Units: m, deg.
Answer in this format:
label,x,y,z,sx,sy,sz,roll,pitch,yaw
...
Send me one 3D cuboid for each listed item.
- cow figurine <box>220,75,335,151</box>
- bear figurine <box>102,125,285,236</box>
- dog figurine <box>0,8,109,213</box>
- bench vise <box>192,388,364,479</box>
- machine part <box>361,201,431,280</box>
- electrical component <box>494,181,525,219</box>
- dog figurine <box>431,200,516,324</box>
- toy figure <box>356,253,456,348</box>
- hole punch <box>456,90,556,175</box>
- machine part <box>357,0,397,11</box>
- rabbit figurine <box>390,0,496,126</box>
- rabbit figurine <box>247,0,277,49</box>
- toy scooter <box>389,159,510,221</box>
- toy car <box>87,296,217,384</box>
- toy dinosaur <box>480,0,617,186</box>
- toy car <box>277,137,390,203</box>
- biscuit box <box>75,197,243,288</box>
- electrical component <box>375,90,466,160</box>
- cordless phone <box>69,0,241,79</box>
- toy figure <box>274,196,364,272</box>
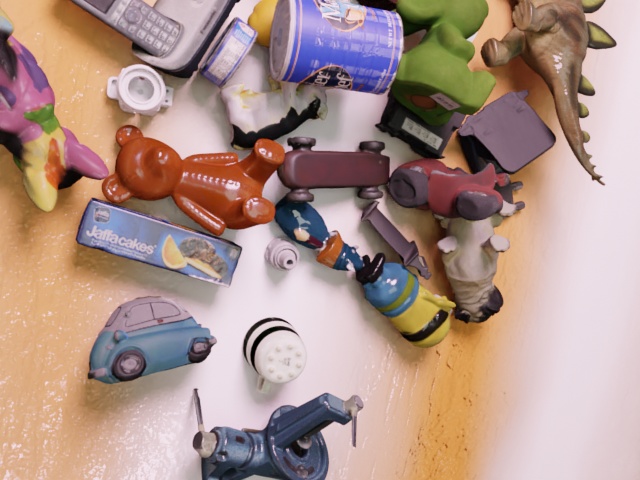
label,x,y,z,sx,sy,sz,roll,pitch,yaw
cow figurine,-0.047,-0.179,0.732,0.167,0.068,0.098,-16,109,-14
bear figurine,-0.161,-0.084,0.679,0.196,0.132,0.120,21,66,-26
dog figurine,-0.332,-0.142,0.583,0.108,0.191,0.219,-38,93,-17
bench vise,-0.050,0.272,0.750,0.240,0.129,0.223,-38,121,23
machine part,0.117,-0.001,0.821,0.039,0.084,0.139,-40,102,18
electrical component,0.301,-0.066,0.900,0.094,0.021,0.063,-15,104,-18
dog figurine,0.246,0.023,0.871,0.190,0.121,0.172,72,33,-48
toy figure,0.128,0.095,0.831,0.180,0.082,0.089,37,87,-24
hole punch,0.289,-0.159,0.858,0.142,0.092,0.116,-33,82,-10
machine part,0.118,-0.405,0.765,0.179,0.056,0.179,-4,101,-20
rabbit figurine,0.156,-0.262,0.720,0.159,0.121,0.170,24,81,-12
rabbit figurine,-0.024,-0.327,0.711,0.162,0.122,0.173,28,102,-31
toy scooter,0.202,-0.081,0.796,0.135,0.184,0.075,-26,124,-35
toy car,-0.223,0.124,0.699,0.162,0.109,0.103,-12,84,-27
toy dinosaur,0.351,-0.312,0.812,0.198,0.105,0.471,-2,85,-23
toy car,0.024,-0.099,0.764,0.202,0.053,0.089,-8,99,-41
biscuit box,-0.208,0.004,0.705,0.202,0.063,0.059,18,90,-22
electrical component,0.161,-0.203,0.810,0.115,0.058,0.134,27,88,-23
cordless phone,-0.206,-0.297,0.652,0.184,0.089,0.146,31,87,-17
toy figure,0.000,-0.004,0.780,0.154,0.058,0.064,43,60,-17
